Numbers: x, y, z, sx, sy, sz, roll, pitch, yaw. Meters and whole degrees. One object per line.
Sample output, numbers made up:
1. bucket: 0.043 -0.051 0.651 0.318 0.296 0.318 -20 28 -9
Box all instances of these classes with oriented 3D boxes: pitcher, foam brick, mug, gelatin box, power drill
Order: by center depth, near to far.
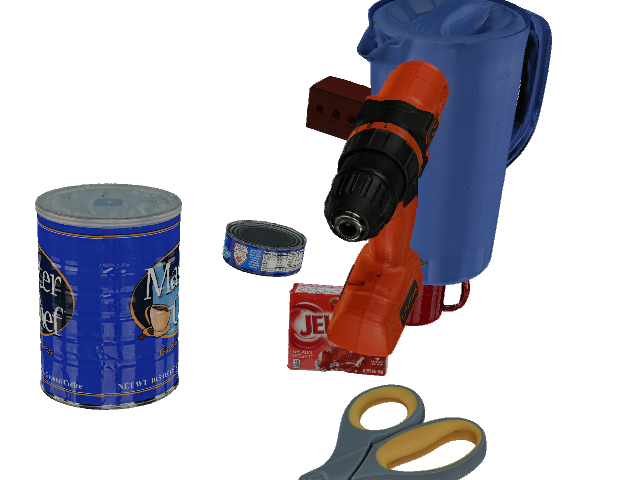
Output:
1. power drill: 0.042 -0.009 0.747 0.057 0.188 0.184 16 42 13
2. pitcher: 0.114 -0.089 0.935 0.149 0.243 0.144 8 32 13
3. gelatin box: 0.016 0.079 0.942 0.089 0.073 0.030 4 15 6
4. mug: 0.115 0.048 1.230 0.117 0.081 0.093 12 25 19
5. foam brick: 0.029 -0.155 1.259 0.078 0.053 0.051 20 32 23

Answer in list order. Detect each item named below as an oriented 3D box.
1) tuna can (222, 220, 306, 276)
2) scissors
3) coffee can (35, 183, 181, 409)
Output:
1. tuna can: -0.059 0.008 1.120 0.086 0.034 0.086 9 17 -3
2. scissors: -0.003 0.128 0.615 0.201 0.016 0.096 -11 30 -17
3. coffee can: -0.153 0.038 0.777 0.103 0.140 0.103 3 16 -1
